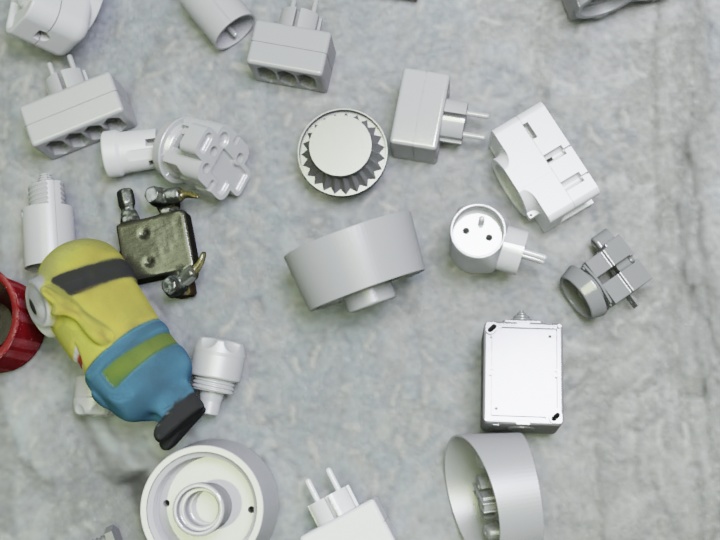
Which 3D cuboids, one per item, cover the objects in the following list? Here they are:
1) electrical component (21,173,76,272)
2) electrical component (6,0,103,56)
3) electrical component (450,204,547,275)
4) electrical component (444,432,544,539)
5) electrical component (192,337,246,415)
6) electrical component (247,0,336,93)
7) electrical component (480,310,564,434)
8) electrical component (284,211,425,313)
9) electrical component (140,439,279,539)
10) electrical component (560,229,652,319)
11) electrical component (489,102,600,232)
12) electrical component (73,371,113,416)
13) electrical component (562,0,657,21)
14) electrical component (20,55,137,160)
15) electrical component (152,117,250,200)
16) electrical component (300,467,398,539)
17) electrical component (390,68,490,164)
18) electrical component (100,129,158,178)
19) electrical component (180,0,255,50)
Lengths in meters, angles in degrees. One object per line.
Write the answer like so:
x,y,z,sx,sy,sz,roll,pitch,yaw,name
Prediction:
-0.265,-0.042,0.915,0.043,0.043,0.081,-7,81,3,electrical component
-0.261,-0.237,0.926,0.054,0.059,0.095,-24,55,44,electrical component
0.111,-0.019,0.866,0.079,0.077,0.043,17,83,7,electrical component
0.105,0.173,0.829,0.064,0.099,0.099,-7,81,-3,electrical component
-0.119,0.087,0.884,0.043,0.043,0.062,10,83,6,electrical component
-0.054,-0.200,0.922,0.066,0.047,0.076,11,82,6,electrical component
0.129,0.081,0.861,0.062,0.061,0.096,1,73,4,electrical component
0.000,0.000,0.859,0.108,0.108,0.060,-20,86,1,electrical component
-0.123,0.189,0.859,0.108,0.060,0.108,-1,81,4,electrical component
0.197,0.008,0.872,0.055,0.048,0.066,-33,80,-9,electrical component
0.147,-0.082,0.887,0.056,0.050,0.089,-31,80,-2,electrical component
-0.219,0.090,0.895,0.035,0.035,0.061,0,78,4,electrical component
0.242,-0.263,0.889,0.150,0.089,0.061,-17,80,1,electrical component
-0.248,-0.149,0.928,0.083,0.047,0.075,-22,80,1,electrical component
-0.135,-0.096,0.901,0.057,0.078,0.058,18,74,30,electrical component
-0.017,0.196,0.857,0.066,0.047,0.076,-28,80,-1,electrical component
0.069,-0.126,0.901,0.077,0.047,0.065,10,82,6,electrical component
-0.195,-0.101,0.921,0.046,0.040,0.040,-8,81,-2,electrical component
-0.133,-0.236,0.936,0.043,0.043,0.081,-39,80,-2,electrical component
